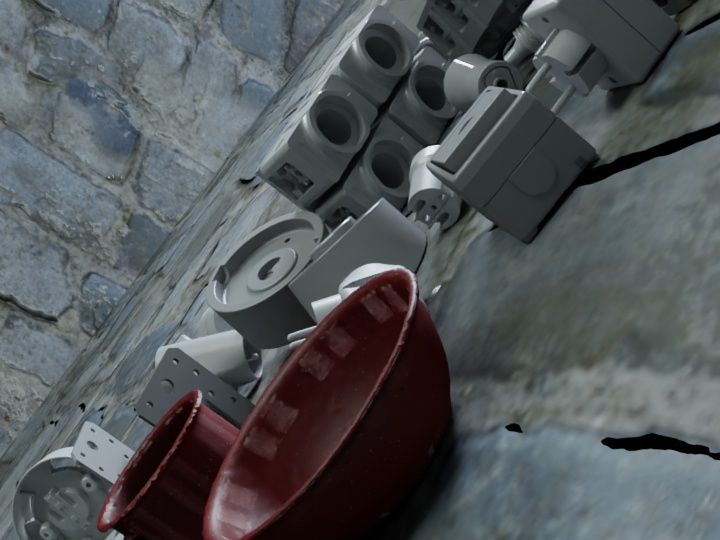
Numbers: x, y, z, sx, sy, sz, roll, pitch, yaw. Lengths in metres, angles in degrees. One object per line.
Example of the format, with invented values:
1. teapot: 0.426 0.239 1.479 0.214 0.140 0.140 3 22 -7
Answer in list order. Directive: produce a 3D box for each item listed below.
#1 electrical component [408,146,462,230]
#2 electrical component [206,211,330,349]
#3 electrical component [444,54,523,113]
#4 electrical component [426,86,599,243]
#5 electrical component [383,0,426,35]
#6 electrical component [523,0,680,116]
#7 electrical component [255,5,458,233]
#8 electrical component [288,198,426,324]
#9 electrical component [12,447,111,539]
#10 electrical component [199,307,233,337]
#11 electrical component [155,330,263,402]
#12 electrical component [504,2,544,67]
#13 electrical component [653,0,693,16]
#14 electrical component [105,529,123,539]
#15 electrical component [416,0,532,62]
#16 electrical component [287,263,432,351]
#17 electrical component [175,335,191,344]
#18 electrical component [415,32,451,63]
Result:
1. electrical component: 0.051 -0.054 0.711 0.040 0.040 0.046 -43 21 36
2. electrical component: -0.058 0.013 0.834 0.108 0.060 0.108 -26 31 18
3. electrical component: 0.092 -0.135 0.783 0.044 0.044 0.065 -52 18 0
4. electrical component: 0.077 -0.064 0.598 0.061 0.061 0.096 -51 13 5
5. electrical component: 0.105 -0.312 1.102 0.186 0.060 0.105 -51 -2 5
6. electrical component: 0.121 -0.121 0.589 0.076 0.066 0.047 -53 13 -6
7. electrical component: 0.009 -0.122 0.885 0.060 0.105 0.186 -35 22 51
8. electrical component: 0.000 0.000 0.740 0.099 0.064 0.099 -43 3 3
9. electrical component: -0.250 0.205 0.934 0.099 0.099 0.064 -51 7 6
10. electrical component: -0.087 0.012 0.974 0.074 0.052 0.138 -31 25 56
11. electrical component: -0.119 0.092 0.866 0.077 0.044 0.079 -13 67 12
12. electrical component: 0.127 -0.171 0.770 0.061 0.035 0.035 -48 14 26
13. electrical component: 0.174 -0.184 0.594 0.078 0.058 0.057 -29 29 59
14. electrical component: -0.158 0.192 0.759 0.066 0.048 0.055 -46 22 25
15. electrical component: 0.107 -0.220 0.825 0.089 0.061 0.150 -43 -2 -11
16. electrical component: -0.003 0.030 0.618 0.079 0.043 0.077 -18 13 -3
17. electrical component: -0.156 0.105 0.965 0.073 0.052 0.138 -54 12 -8
18. electrical component: 0.074 -0.210 1.031 0.045 0.045 0.055 -44 15 31
